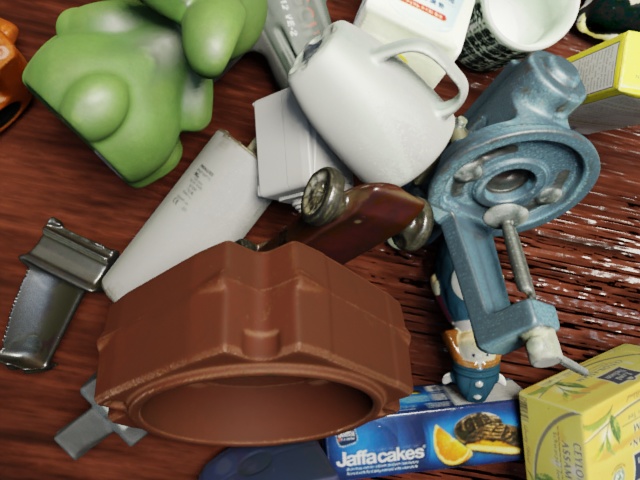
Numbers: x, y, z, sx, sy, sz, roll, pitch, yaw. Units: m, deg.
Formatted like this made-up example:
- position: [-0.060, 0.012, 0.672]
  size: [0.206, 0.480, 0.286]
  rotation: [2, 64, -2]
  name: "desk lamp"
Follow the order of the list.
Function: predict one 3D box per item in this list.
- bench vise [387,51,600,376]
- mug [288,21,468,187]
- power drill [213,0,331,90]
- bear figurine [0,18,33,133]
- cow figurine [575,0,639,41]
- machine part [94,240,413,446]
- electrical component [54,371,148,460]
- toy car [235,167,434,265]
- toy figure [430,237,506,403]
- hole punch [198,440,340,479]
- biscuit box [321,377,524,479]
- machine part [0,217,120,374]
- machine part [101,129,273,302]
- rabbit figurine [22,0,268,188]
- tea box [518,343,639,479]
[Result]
- position: [0.118, -0.013, 0.409]
  size: [0.129, 0.223, 0.241]
  rotation: [20, 49, -31]
  name: "bench vise"
- position: [0.037, -0.098, 0.369]
  size: [0.107, 0.110, 0.081]
  rotation: [38, 56, -24]
  name: "mug"
- position: [-0.098, -0.197, 0.447]
  size: [0.207, 0.086, 0.231]
  rotation: [-32, 109, -5]
  name: "power drill"
- position: [-0.325, -0.169, 0.414]
  size: [0.120, 0.132, 0.195]
  rotation: [-43, 104, -2]
  name: "bear figurine"
- position: [0.328, -0.214, 0.496]
  size: [0.167, 0.068, 0.098]
  rotation: [17, 99, -3]
  name: "cow figurine"
- position: [-0.047, 0.095, 0.414]
  size: [0.201, 0.087, 0.200]
  rotation: [-28, 139, 28]
  name: "machine part"
- position: [-0.179, 0.148, 0.496]
  size: [0.119, 0.048, 0.075]
  rotation: [-41, 97, 0]
  name: "electrical component"
- position: [-0.001, -0.001, 0.408]
  size: [0.089, 0.202, 0.053]
  rotation: [17, 61, -25]
  name: "toy car"
- position: [0.137, 0.070, 0.495]
  size: [0.064, 0.057, 0.154]
  rotation: [-11, 73, 31]
  name: "toy figure"
- position: [-0.048, 0.224, 0.477]
  size: [0.116, 0.142, 0.092]
  rotation: [7, 97, -20]
  name: "hole punch"
- position: [0.101, 0.180, 0.518]
  size: [0.203, 0.059, 0.062]
  rotation: [-5, 96, -4]
  name: "biscuit box"
- position: [-0.242, 0.057, 0.486]
  size: [0.084, 0.039, 0.139]
  rotation: [28, 92, -7]
  name: "machine part"
- position: [-0.109, -0.009, 0.471]
  size: [0.079, 0.079, 0.243]
  rotation: [38, 92, -8]
  name: "machine part"
- position: [-0.105, -0.134, 0.357]
  size: [0.121, 0.159, 0.170]
  rotation: [45, 78, -11]
  name: "rabbit figurine"
- position: [0.269, 0.167, 0.497]
  size: [0.169, 0.068, 0.098]
  rotation: [-13, 98, -30]
  name: "tea box"
